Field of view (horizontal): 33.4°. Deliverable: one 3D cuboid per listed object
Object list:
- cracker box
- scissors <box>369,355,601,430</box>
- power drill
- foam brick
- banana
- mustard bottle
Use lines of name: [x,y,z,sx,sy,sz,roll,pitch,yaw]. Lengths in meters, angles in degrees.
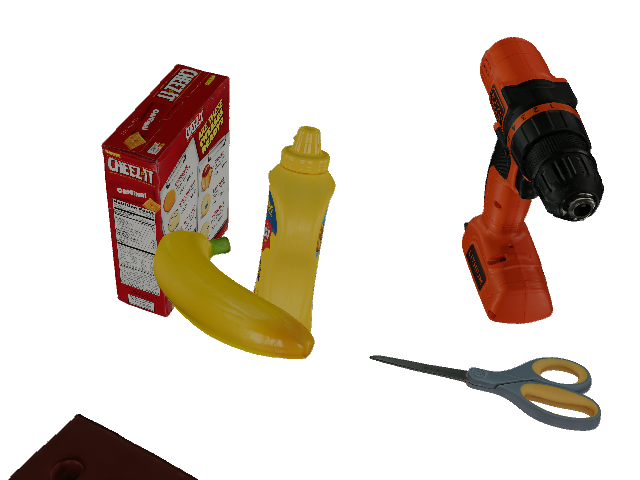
cracker box: [-0.159,-0.053,1.133,0.072,0.214,0.164,16,43,14]
scissors: [0.153,0.115,0.948,0.202,0.016,0.096,19,32,21]
power drill: [0.152,-0.029,0.781,0.057,0.188,0.184,-2,42,-6]
foam brick: [-0.085,0.120,0.440,0.078,0.051,0.052,21,45,26]
banana: [-0.067,0.028,0.684,0.069,0.037,0.198,-8,23,-18]
mustard bottle: [-0.023,-0.005,0.920,0.058,0.192,0.096,8,22,-4]
